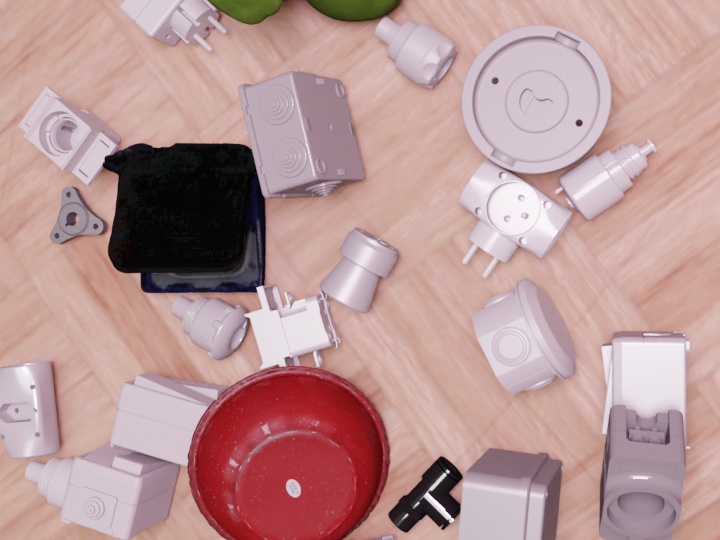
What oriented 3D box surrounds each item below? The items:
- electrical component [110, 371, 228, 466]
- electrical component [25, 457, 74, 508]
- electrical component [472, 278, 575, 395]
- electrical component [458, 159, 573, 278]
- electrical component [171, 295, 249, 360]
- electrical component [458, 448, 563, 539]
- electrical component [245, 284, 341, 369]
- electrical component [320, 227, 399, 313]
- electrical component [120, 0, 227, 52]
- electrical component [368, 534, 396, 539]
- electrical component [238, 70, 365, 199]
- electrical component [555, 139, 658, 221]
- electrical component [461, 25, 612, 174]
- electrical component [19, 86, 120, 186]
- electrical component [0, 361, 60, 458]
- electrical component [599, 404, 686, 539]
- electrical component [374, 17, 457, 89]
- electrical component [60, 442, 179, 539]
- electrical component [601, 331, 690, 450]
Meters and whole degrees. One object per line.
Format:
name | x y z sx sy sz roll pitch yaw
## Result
electrical component | -0.145 0.122 0.880 0.096 0.062 0.061 14 95 13
electrical component | -0.255 0.180 0.919 0.062 0.043 0.043 16 95 14
electrical component | 0.124 0.051 0.804 0.051 0.080 0.080 -28 85 19
electrical component | 0.109 -0.032 0.823 0.077 0.044 0.079 35 100 11
electrical component | -0.126 0.042 0.884 0.062 0.048 0.048 27 98 19
electrical component | 0.112 0.179 0.792 0.057 0.113 0.078 6 93 17
electrical component | -0.052 0.048 0.866 0.064 0.042 0.081 -17 88 10
electrical component | 0.000 0.000 0.850 0.045 0.045 0.055 31 98 11
electrical component | -0.142 -0.211 0.879 0.077 0.047 0.065 44 101 9
electrical component | 0.008 0.233 0.857 0.046 0.040 0.040 -16 88 9
electrical component | -0.042 -0.104 0.832 0.048 0.100 0.099 -14 88 27
electrical component | 0.186 -0.070 0.805 0.078 0.040 0.040 -35 83 12
electrical component | 0.134 -0.123 0.805 0.108 0.060 0.108 0 89 15
electrical component | -0.237 -0.110 0.897 0.081 0.064 0.042 40 98 10
electrical component | -0.301 0.121 0.929 0.079 0.043 0.077 -6 90 14
electrical component | 0.194 0.146 0.743 0.050 0.055 0.089 4 130 10
electrical component | 0.041 -0.173 0.837 0.062 0.043 0.043 36 99 12
electrical component | -0.196 0.177 0.877 0.062 0.096 0.061 15 94 13
electrical component | 0.209 0.094 0.792 0.061 0.062 0.096 0 91 14
